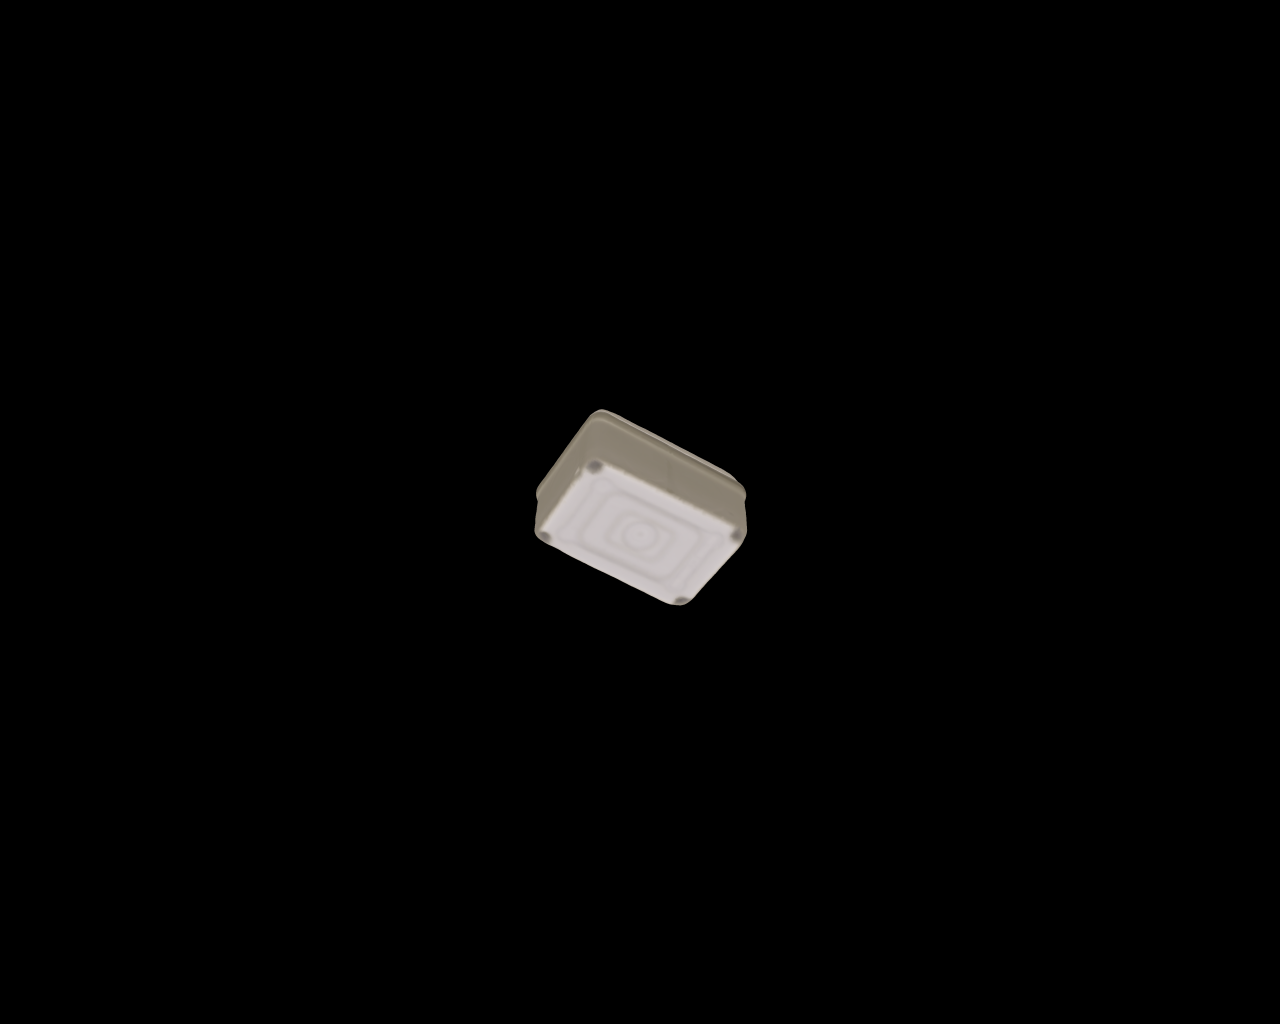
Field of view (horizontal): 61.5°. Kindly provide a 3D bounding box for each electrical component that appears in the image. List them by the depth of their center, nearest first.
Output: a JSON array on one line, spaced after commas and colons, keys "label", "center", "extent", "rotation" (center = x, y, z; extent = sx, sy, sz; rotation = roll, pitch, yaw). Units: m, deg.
[{"label": "electrical component", "center": [0.001, -0.003, 0.650], "extent": [0.113, 0.078, 0.057], "rotation": [27, 33, -19]}]
